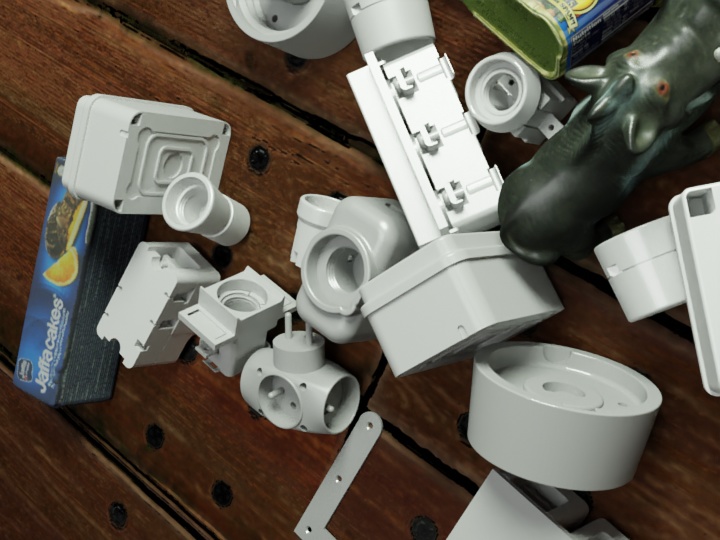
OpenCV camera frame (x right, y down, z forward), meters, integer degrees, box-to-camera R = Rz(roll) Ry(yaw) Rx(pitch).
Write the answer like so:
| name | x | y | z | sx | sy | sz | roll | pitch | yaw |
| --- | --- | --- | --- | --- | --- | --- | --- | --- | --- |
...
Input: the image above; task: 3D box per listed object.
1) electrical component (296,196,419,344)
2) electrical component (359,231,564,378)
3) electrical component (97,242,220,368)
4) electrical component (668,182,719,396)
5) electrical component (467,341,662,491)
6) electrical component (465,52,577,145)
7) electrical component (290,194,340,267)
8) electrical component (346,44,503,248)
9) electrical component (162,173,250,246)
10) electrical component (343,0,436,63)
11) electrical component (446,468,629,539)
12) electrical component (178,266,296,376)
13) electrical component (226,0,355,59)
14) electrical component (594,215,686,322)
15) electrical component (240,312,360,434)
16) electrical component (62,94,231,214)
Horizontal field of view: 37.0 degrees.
| name | x | y | z | sx | sy | sz | roll | pitch | yaw |
| --- | --- | --- | --- | --- | --- | --- | --- | --- | --- |
| electrical component | 0.000 | 0.000 | 0.728 | 0.054 | 0.059 | 0.095 | 35 | 110 | 30 |
| electrical component | 0.062 | 0.018 | 0.652 | 0.078 | 0.113 | 0.057 | -33 | 76 | 31 |
| electrical component | -0.154 | 0.026 | 0.839 | 0.050 | 0.056 | 0.089 | 42 | 113 | 27 |
| electrical component | 0.224 | 0.003 | 0.549 | 0.109 | 0.056 | 0.108 | -11 | 84 | 9 |
| electrical component | 0.114 | 0.089 | 0.623 | 0.108 | 0.108 | 0.060 | 20 | 108 | 33 |
| electrical component | 0.096 | -0.107 | 0.660 | 0.048 | 0.055 | 0.066 | -49 | 65 | 25 |
| electrical component | -0.028 | -0.026 | 0.760 | 0.040 | 0.040 | 0.046 | 27 | 111 | 32 |
| electrical component | 0.045 | -0.077 | 0.687 | 0.063 | 0.078 | 0.121 | -23 | 76 | 4 |
| electrical component | -0.111 | -0.042 | 0.801 | 0.044 | 0.065 | 0.044 | -7 | 73 | 24 |
| electrical component | 0.021 | -0.167 | 0.714 | 0.055 | 0.055 | 0.047 | -18 | 84 | 34 |
| electrical component | 0.089 | 0.223 | 0.669 | 0.105 | 0.060 | 0.186 | 40 | 113 | 28 |
| electrical component | -0.089 | 0.039 | 0.787 | 0.042 | 0.081 | 0.063 | 38 | 134 | 29 |
| electrical component | -0.048 | -0.207 | 0.757 | 0.108 | 0.060 | 0.108 | 1 | 91 | 35 |
| electrical component | 0.168 | -0.001 | 0.613 | 0.055 | 0.055 | 0.047 | -26 | 79 | 33 |
| electrical component | -0.043 | 0.069 | 0.763 | 0.077 | 0.044 | 0.079 | 14 | 114 | 34 |
| electrical component | -0.159 | -0.085 | 0.806 | 0.057 | 0.113 | 0.078 | 21 | 103 | 30 |
